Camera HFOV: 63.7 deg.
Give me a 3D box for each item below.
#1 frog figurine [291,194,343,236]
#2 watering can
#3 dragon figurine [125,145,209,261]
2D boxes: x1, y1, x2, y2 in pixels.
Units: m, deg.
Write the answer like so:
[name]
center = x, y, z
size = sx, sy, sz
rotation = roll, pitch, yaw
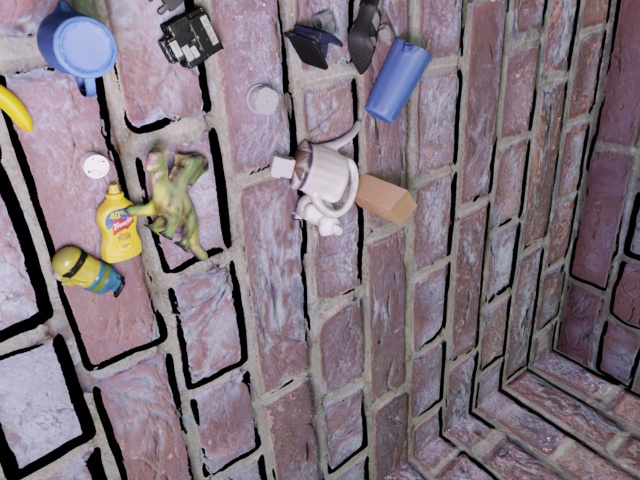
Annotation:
[frog figurine]
center = 0.005, -0.080, 1.591
size = 0.136, 0.161, 0.122
rotation = 18, 96, -42
[watering can]
center = 0.024, -0.240, 1.571
size = 0.223, 0.103, 0.353
rotation = 18, 69, -26
[dragon figurine]
center = -0.345, -0.107, 1.327
size = 0.245, 0.123, 0.404
rotation = -65, 159, -12
